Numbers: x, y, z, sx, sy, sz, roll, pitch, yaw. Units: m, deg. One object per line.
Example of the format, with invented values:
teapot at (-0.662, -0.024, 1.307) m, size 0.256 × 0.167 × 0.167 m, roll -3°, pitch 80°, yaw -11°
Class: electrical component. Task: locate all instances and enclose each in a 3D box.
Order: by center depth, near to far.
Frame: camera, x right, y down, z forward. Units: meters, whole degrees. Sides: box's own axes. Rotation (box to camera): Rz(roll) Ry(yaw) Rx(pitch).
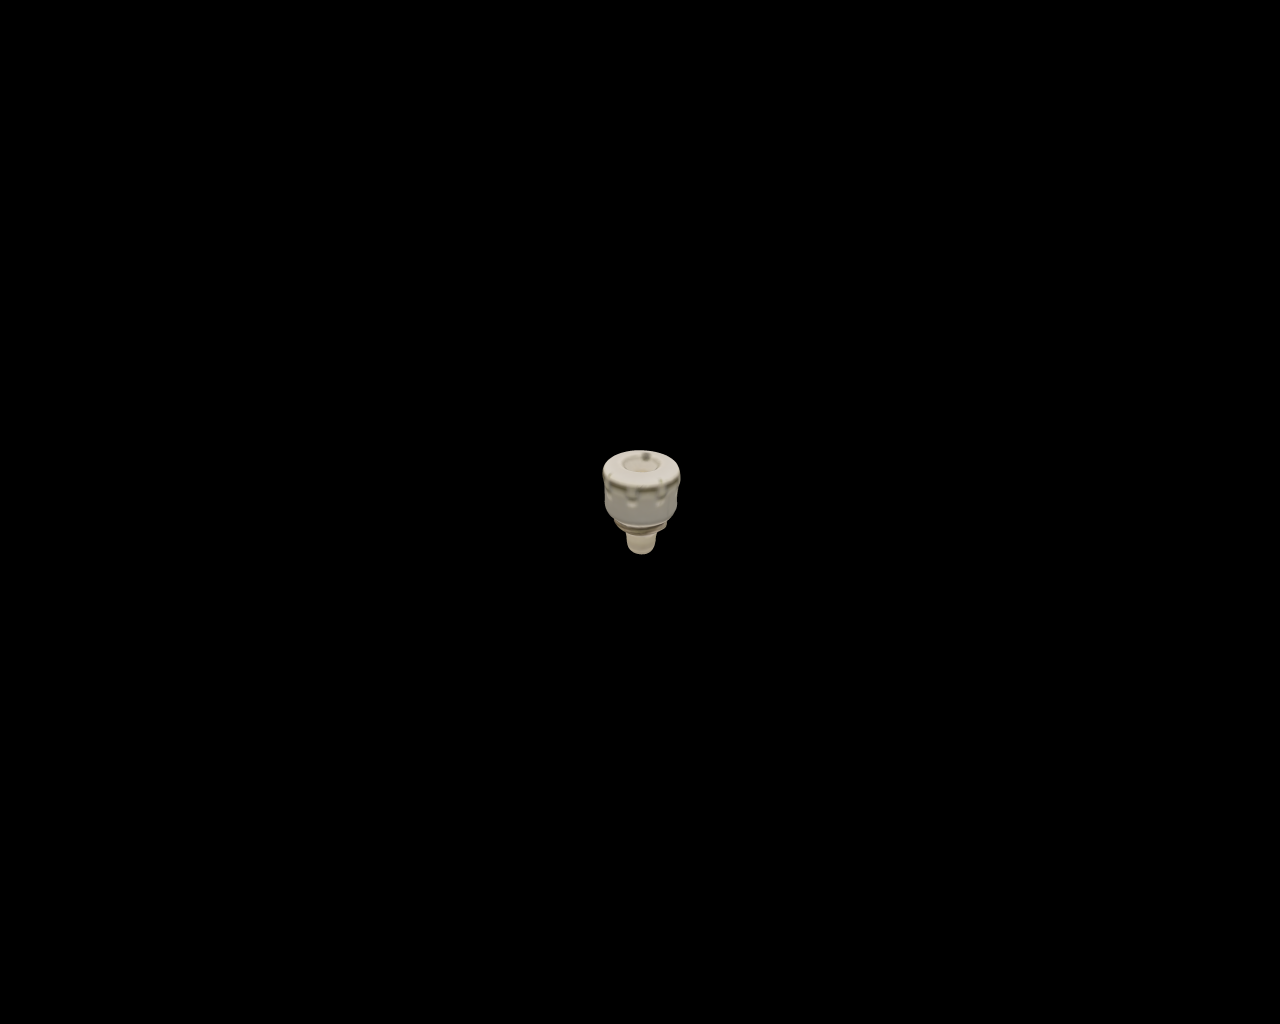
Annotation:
electrical component at (0.001, -0.003, 0.650) m, size 0.048 × 0.062 × 0.048 m, roll 0°, pitch 29°, yaw 0°
